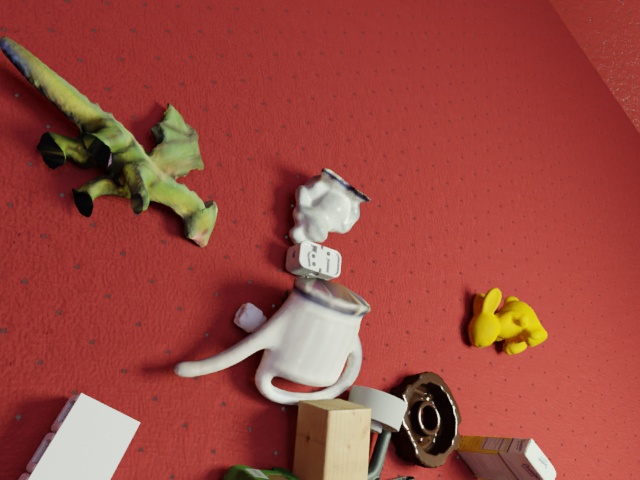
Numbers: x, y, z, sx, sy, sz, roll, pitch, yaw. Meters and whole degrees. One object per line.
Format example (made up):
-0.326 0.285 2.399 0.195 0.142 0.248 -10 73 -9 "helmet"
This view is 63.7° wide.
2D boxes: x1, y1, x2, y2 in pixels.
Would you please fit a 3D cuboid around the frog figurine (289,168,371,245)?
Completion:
0.003 -0.052 1.026 0.136 0.124 0.159 36 90 -32 "frog figurine"

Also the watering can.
-0.047 0.164 0.852 0.345 0.105 0.224 22 91 -37 "watering can"

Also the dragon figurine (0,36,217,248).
-0.302 -0.160 0.840 0.409 0.121 0.246 60 32 -5 "dragon figurine"
